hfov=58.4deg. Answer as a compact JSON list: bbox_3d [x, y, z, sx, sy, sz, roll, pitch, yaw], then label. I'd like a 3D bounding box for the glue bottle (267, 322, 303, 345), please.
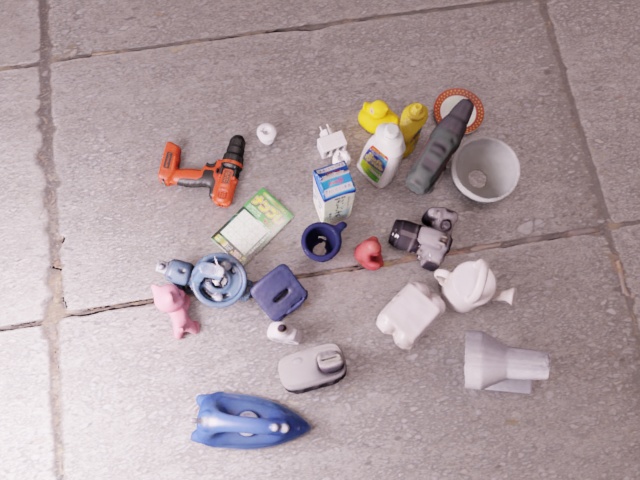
[{"bbox_3d":[-0.077,0.197,1.230,0.078,0.173,0.037,12,75,2],"label":"glue bottle"}]

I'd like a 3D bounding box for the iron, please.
[{"bbox_3d":[-0.143,0.384,1.196,0.258,0.141,0.119,4,75,0],"label":"iron"}]

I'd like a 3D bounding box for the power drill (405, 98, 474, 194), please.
[{"bbox_3d":[0.266,-0.194,1.321,0.075,0.208,0.230,30,77,7],"label":"power drill"}]

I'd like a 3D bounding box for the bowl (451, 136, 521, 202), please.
[{"bbox_3d":[0.392,-0.162,1.385,0.167,0.075,0.167,0,75,-1],"label":"bowl"}]

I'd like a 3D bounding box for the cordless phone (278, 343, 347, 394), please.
[{"bbox_3d":[-0.015,0.269,1.206,0.147,0.185,0.094,-18,76,-6],"label":"cordless phone"}]

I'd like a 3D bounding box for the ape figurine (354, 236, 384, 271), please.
[{"bbox_3d":[0.119,0.026,1.321,0.076,0.092,0.078,16,76,3],"label":"ape figurine"}]

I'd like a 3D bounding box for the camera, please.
[{"bbox_3d":[0.237,-0.017,1.330,0.136,0.101,0.143,19,76,4],"label":"camera"}]

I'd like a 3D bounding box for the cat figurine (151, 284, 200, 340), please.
[{"bbox_3d":[-0.322,0.151,1.264,0.067,0.118,0.128,-24,77,-7],"label":"cat figurine"}]

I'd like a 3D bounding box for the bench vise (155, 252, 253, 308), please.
[{"bbox_3d":[-0.255,0.086,1.230,0.207,0.220,0.121,-5,75,-2],"label":"bench vise"}]

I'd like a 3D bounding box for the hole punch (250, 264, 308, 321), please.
[{"bbox_3d":[-0.089,0.120,1.292,0.109,0.091,0.101,-40,80,-10],"label":"hole punch"}]

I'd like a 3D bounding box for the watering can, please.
[{"bbox_3d":[0.342,0.097,1.255,0.173,0.194,0.101,-2,75,-2],"label":"watering can"}]

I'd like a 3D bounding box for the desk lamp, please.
[{"bbox_3d":[0.380,0.260,1.204,0.203,0.213,0.118,5,75,0],"label":"desk lamp"}]

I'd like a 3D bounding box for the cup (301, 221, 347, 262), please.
[{"bbox_3d":[0.012,0.005,1.322,0.118,0.095,0.091,-39,79,-10],"label":"cup"}]

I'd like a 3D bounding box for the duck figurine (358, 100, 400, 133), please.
[{"bbox_3d":[0.149,-0.311,1.412,0.104,0.086,0.077,19,76,4],"label":"duck figurine"}]

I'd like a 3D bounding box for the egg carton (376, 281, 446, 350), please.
[{"bbox_3d":[0.205,0.168,1.298,0.107,0.069,0.150,42,78,9],"label":"egg carton"}]
